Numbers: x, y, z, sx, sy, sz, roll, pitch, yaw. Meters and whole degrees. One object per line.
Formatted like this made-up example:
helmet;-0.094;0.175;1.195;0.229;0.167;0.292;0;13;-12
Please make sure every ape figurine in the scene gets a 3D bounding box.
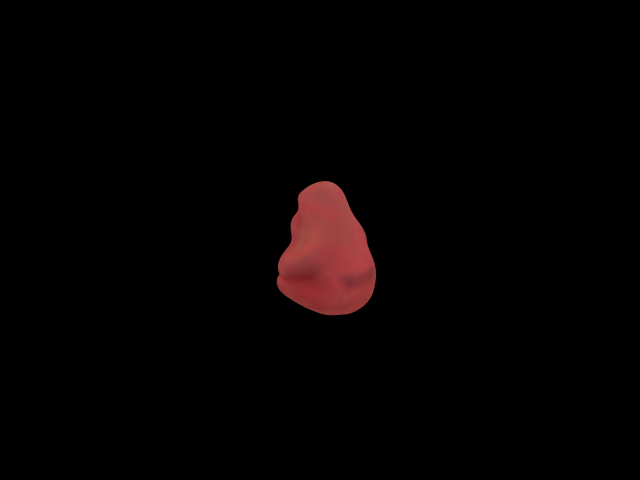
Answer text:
ape figurine;0.004;0.001;0.400;0.078;0.092;0.075;-19;34;-31
